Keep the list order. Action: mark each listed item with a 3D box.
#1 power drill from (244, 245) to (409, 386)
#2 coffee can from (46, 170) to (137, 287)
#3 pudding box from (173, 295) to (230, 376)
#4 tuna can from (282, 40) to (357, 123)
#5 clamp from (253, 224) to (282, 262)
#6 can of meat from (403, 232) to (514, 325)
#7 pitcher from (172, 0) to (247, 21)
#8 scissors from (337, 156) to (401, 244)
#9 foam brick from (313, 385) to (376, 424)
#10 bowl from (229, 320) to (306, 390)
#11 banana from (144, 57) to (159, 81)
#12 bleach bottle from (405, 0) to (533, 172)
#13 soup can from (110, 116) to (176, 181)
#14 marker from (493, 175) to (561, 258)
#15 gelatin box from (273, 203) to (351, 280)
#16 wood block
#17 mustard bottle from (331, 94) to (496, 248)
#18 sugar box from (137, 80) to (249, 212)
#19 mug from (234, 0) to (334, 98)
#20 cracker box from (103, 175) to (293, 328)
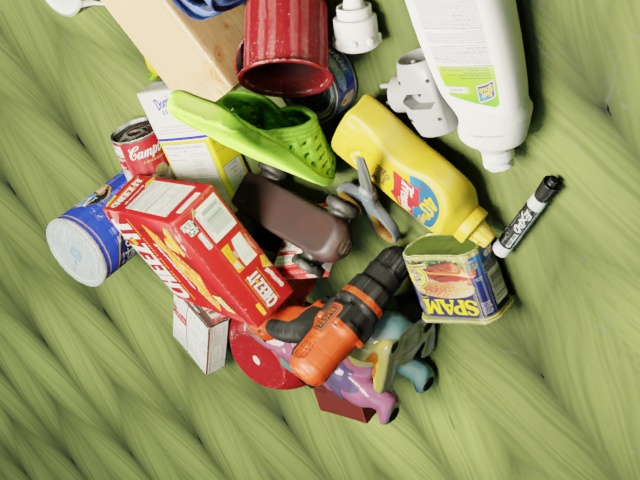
[{"bbox_3d":[0.002,0.069,1.213,0.057,0.184,0.188,49,163,-26],"label":"power drill"},{"bbox_3d":[-0.274,-0.019,1.410,0.103,0.140,0.103,25,137,25],"label":"coffee can"},{"bbox_3d":[-0.168,0.123,1.503,0.090,0.039,0.113,44,147,28],"label":"pudding box"},{"bbox_3d":[-0.005,-0.166,1.115,0.086,0.033,0.086,25,136,27],"label":"tuna can"},{"bbox_3d":[-0.111,0.008,1.365,0.210,0.036,0.164,-10,115,45],"label":"clamp"},{"bbox_3d":[0.145,0.039,1.137,0.102,0.057,0.084,-1,119,43],"label":"can of meat"},{"bbox_3d":[-0.134,-0.337,1.011,0.243,0.149,0.145,47,177,5],"label":"pitcher"},{"bbox_3d":[0.038,-0.057,1.120,0.096,0.016,0.201,38,170,32],"label":"scissors"},{"bbox_3d":[0.037,0.193,1.377,0.078,0.051,0.053,11,130,37],"label":"foam brick"},{"bbox_3d":[-0.067,0.147,1.432,0.162,0.055,0.162,25,137,26],"label":"bowl"},{"bbox_3d":[-0.209,-0.265,1.217,0.070,0.037,0.198,9,129,38],"label":"banana"},{"bbox_3d":[0.132,-0.174,0.958,0.103,0.068,0.251,11,132,38],"label":"bleach bottle"},{"bbox_3d":[-0.215,-0.096,1.346,0.069,0.068,0.102,9,130,38],"label":"soup can"},{"bbox_3d":[0.204,-0.023,1.056,0.020,0.020,0.121,39,142,10],"label":"marker"},{"bbox_3d":[-0.008,0.002,1.220,0.073,0.089,0.030,-7,143,46],"label":"gelatin box"},{"bbox_3d":[-0.151,-0.246,1.137,0.206,0.090,0.091,52,142,-7],"label":"wood block"},{"bbox_3d":[0.101,-0.061,1.085,0.191,0.058,0.096,41,159,6],"label":"mustard bottle"},{"bbox_3d":[-0.144,-0.110,1.286,0.094,0.048,0.176,1,121,42],"label":"sugar box"},{"bbox_3d":[-0.041,-0.191,1.046,0.117,0.093,0.081,-15,70,45],"label":"mug"},{"bbox_3d":[-0.148,0.010,1.248,0.164,0.072,0.214,53,159,-25],"label":"cracker box"}]
